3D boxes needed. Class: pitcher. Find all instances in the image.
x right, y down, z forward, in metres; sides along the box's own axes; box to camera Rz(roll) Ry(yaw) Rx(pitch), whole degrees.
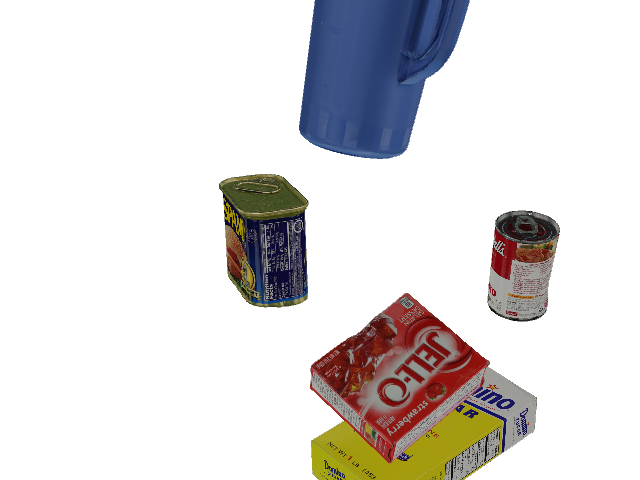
[{"bbox_3d":[0.058,-0.202,0.995,0.145,0.243,0.149,11,17,2],"label":"pitcher"}]

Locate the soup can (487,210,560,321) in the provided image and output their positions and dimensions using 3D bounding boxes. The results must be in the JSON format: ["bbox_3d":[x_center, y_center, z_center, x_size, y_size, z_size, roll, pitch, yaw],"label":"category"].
[{"bbox_3d":[0.219,0.028,1.155,0.068,0.102,0.068,1,30,-1],"label":"soup can"}]

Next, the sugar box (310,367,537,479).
[{"bbox_3d":[0.088,0.161,0.886,0.175,0.048,0.093,-29,41,-31],"label":"sugar box"}]

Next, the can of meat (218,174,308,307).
[{"bbox_3d":[-0.046,0.000,0.880,0.057,0.084,0.102,-8,21,-16],"label":"can of meat"}]

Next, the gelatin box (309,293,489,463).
[{"bbox_3d":[0.049,0.084,0.667,0.089,0.030,0.073,-34,60,-26],"label":"gelatin box"}]
